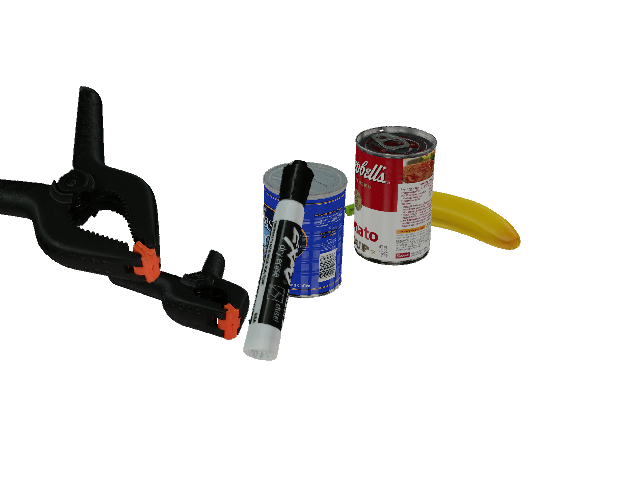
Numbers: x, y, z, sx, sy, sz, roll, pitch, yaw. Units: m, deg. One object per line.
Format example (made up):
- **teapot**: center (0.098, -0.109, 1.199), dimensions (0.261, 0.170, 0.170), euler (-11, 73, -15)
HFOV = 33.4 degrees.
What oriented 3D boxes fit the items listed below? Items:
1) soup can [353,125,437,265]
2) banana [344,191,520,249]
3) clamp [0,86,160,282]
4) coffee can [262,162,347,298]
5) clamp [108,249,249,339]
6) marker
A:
- **soup can**: center (0.063, -0.039, 0.909), dimensions (0.068, 0.102, 0.068), euler (0, 26, 0)
- **banana**: center (0.128, -0.024, 1.152), dimensions (0.198, 0.037, 0.069), euler (10, 39, 26)
- **clamp**: center (-0.186, -0.041, 0.833), dimensions (0.210, 0.036, 0.164), euler (31, 58, 28)
- **coffee can**: center (-0.021, -0.014, 1.327), dimensions (0.103, 0.140, 0.103), euler (2, 26, -1)
- **clamp**: center (-0.111, 0.046, 1.005), dimensions (0.120, 0.039, 0.172), euler (-16, 30, -35)
- **marker**: center (-0.023, 0.009, 0.607), dimensions (0.020, 0.121, 0.020), euler (9, -24, 4)
